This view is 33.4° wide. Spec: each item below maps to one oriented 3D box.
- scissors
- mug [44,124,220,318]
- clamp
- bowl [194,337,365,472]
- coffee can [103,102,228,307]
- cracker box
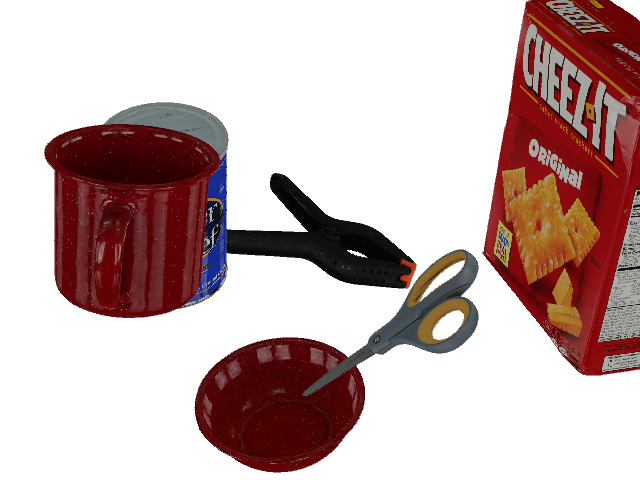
[{"bbox_3d":[0.060,0.090,0.876,0.016,0.202,0.096,33,20,-30],"label":"scissors"},{"bbox_3d":[-0.104,-0.005,0.576,0.093,0.081,0.117,5,25,-5],"label":"mug"},{"bbox_3d":[0.000,0.004,1.163,0.210,0.036,0.164,27,36,15],"label":"clamp"},{"bbox_3d":[-0.036,0.166,1.014,0.162,0.055,0.162,-5,37,3],"label":"bowl"},{"bbox_3d":[-0.128,-0.028,0.885,0.103,0.140,0.103,2,39,-2],"label":"coffee can"},{"bbox_3d":[0.186,-0.039,0.739,0.072,0.214,0.164,-7,34,-16],"label":"cracker box"}]
